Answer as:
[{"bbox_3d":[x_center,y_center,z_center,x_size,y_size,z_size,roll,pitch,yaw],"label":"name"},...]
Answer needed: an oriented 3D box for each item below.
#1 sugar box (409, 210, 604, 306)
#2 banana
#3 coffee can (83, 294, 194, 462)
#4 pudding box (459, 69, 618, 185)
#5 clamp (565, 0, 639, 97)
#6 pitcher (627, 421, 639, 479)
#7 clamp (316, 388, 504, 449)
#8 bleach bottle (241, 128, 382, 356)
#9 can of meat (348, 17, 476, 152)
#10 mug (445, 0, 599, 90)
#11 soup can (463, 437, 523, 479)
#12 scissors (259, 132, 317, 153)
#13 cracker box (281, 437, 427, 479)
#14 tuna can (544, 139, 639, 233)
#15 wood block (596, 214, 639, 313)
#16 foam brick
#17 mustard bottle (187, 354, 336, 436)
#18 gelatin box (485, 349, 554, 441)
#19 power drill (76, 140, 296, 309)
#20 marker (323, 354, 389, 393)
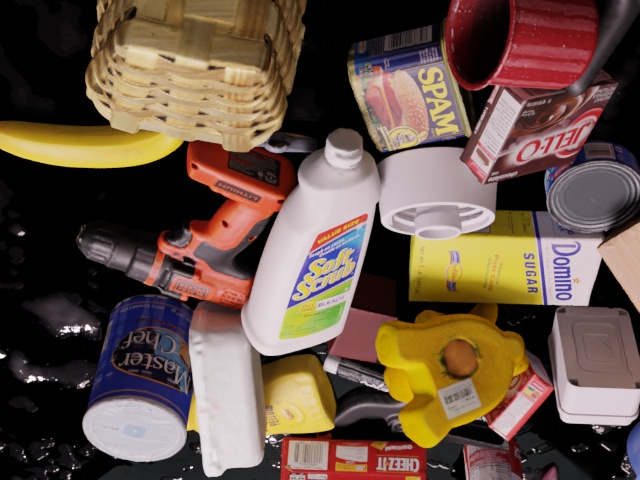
[{"bbox_3d":[0.174,0.017,1.018,0.176,0.048,0.093,3,134,3],"label":"sugar box"},{"bbox_3d":[-0.197,-0.091,0.941,0.198,0.037,0.069,-4,146,17],"label":"banana"},{"bbox_3d":[-0.179,0.141,1.098,0.103,0.140,0.103,2,134,2],"label":"coffee can"},{"bbox_3d":[0.179,-0.097,0.874,0.113,0.039,0.090,-13,141,-32],"label":"pudding box"},{"bbox_3d":[0.254,-0.189,0.802,0.120,0.039,0.171,-6,124,-25],"label":"clamp"},{"bbox_3d":[0.414,0.167,1.084,0.145,0.149,0.243,14,131,-2],"label":"pitcher"},{"bbox_3d":[0.100,0.204,1.211,0.210,0.036,0.164,-19,128,20],"label":"clamp"},{"bbox_3d":[-0.006,0.001,0.949,0.102,0.068,0.251,-13,144,-21],"label":"bleach bottle"},{"bbox_3d":[0.077,-0.125,0.880,0.084,0.057,0.102,-10,133,16],"label":"can of meat"},{"bbox_3d":[0.149,-0.166,0.797,0.081,0.117,0.093,1,152,-24],"label":"mug"},{"bbox_3d":[0.202,0.283,1.236,0.068,0.102,0.068,2,134,2],"label":"soup can"},{"bbox_3d":[-0.052,-0.081,0.861,0.096,0.201,0.016,7,96,10],"label":"scissors"},{"bbox_3d":[0.042,0.306,1.263,0.164,0.072,0.214,1,147,4],"label":"cracker box"},{"bbox_3d":[0.245,-0.048,0.957,0.086,0.033,0.086,2,134,2],"label":"tuna can"},{"bbox_3d":[0.348,0.061,0.945,0.091,0.090,0.206,-35,86,31],"label":"wood block"},{"bbox_3d":[0.044,0.079,1.083,0.053,0.051,0.078,13,134,-10],"label":"foam brick"},{"bbox_3d":[-0.084,0.182,1.189,0.192,0.058,0.096,-10,129,14],"label":"mustard bottle"},{"bbox_3d":[0.201,0.156,1.107,0.030,0.089,0.073,36,103,-9],"label":"gelatin box"},{"bbox_3d":[-0.119,-0.019,0.998,0.184,0.057,0.188,18,136,-18],"label":"power drill"},{"bbox_3d":[0.063,0.151,1.150,0.121,0.020,0.020,18,136,12],"label":"marker"}]
